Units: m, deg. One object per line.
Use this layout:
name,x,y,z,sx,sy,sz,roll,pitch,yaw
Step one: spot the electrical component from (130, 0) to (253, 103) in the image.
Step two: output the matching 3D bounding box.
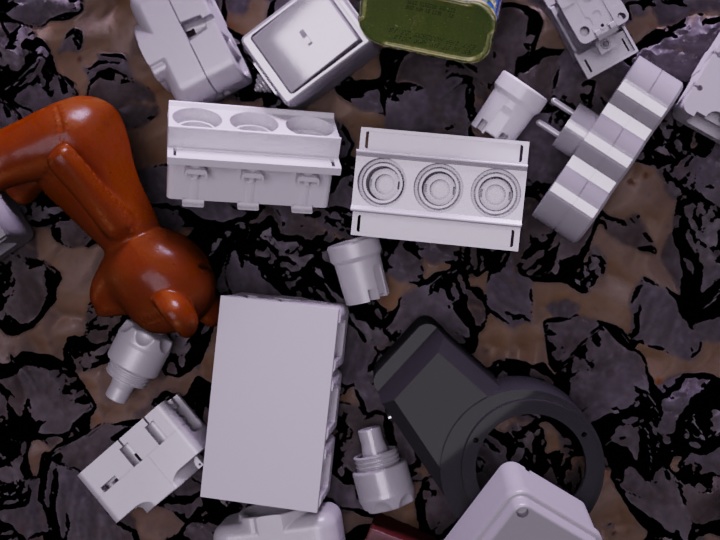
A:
electrical component,-0.131,-0.172,0.813,0.059,0.054,0.095,-26,89,7

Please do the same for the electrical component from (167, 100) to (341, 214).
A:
electrical component,-0.080,-0.082,0.789,0.121,0.078,0.063,3,122,-12

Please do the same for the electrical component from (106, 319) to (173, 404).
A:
electrical component,-0.176,0.073,0.832,0.043,0.043,0.062,28,96,5

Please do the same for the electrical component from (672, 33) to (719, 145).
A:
electrical component,0.269,-0.139,0.768,0.050,0.056,0.089,30,95,5

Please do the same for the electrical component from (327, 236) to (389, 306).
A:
electrical component,0.000,0.000,0.812,0.040,0.040,0.046,-14,96,7

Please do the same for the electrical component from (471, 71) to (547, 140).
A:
electrical component,0.109,-0.117,0.796,0.040,0.040,0.046,36,102,4

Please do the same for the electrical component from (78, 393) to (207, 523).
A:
electrical component,-0.161,0.148,0.829,0.089,0.050,0.055,-41,87,6

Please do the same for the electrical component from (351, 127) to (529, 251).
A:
electrical component,0.059,-0.059,0.791,0.121,0.063,0.078,6,93,6

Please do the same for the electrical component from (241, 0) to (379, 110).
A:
electrical component,-0.042,-0.163,0.800,0.096,0.061,0.061,-36,88,6

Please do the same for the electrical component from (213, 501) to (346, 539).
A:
electrical component,-0.060,0.209,0.818,0.095,0.054,0.059,-9,91,7

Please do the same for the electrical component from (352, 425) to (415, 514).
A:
electrical component,0.015,0.149,0.813,0.043,0.043,0.062,-15,89,7

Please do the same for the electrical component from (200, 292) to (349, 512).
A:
electrical component,-0.063,0.096,0.811,0.089,0.062,0.150,6,93,6

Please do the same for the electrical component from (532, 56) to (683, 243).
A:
electrical component,0.165,-0.096,0.783,0.074,0.052,0.138,34,95,5

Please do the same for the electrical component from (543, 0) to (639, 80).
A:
electrical component,0.164,-0.184,0.775,0.042,0.064,0.081,-30,89,8

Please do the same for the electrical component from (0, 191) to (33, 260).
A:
electrical component,-0.345,-0.023,0.839,0.150,0.062,0.089,-33,88,7

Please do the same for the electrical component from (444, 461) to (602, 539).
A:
electrical component,0.105,0.202,0.747,0.078,0.057,0.113,32,104,-10
